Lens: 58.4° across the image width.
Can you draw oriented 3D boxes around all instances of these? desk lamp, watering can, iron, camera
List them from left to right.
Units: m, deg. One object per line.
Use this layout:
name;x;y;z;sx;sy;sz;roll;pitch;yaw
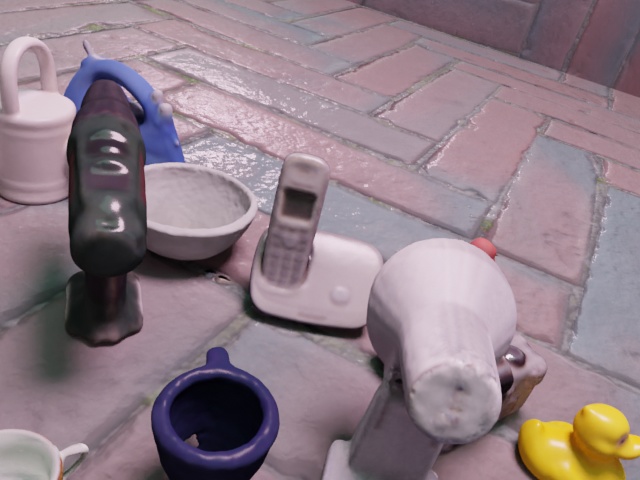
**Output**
watering can;-0.346;-0.150;0.706;0.173;0.194;0.100;4;34;-16
iron;-0.275;-0.185;0.838;0.257;0.141;0.119;31;36;24
desk lamp;0.076;0.127;0.436;0.118;0.213;0.203;16;33;3
camera;0.135;0.117;0.580;0.143;0.101;0.136;-12;41;-35

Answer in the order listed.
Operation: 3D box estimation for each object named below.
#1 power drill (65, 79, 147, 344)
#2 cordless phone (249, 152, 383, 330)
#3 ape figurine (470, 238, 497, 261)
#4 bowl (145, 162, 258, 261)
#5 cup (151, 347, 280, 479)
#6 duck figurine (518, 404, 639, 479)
power drill;-0.206;-0.018;0.549;0.076;0.208;0.229;-1;36;-22
cordless phone;0.006;0.002;0.624;0.147;0.185;0.094;10;33;-7
ape figurine;0.196;0.040;0.730;0.076;0.092;0.077;4;34;-17
bowl;-0.164;-0.025;0.700;0.167;0.075;0.167;10;33;-7
cup;-0.085;0.151;0.445;0.092;0.095;0.117;5;34;-14
duck figurine;0.245;0.186;0.532;0.104;0.086;0.077;20;33;8
